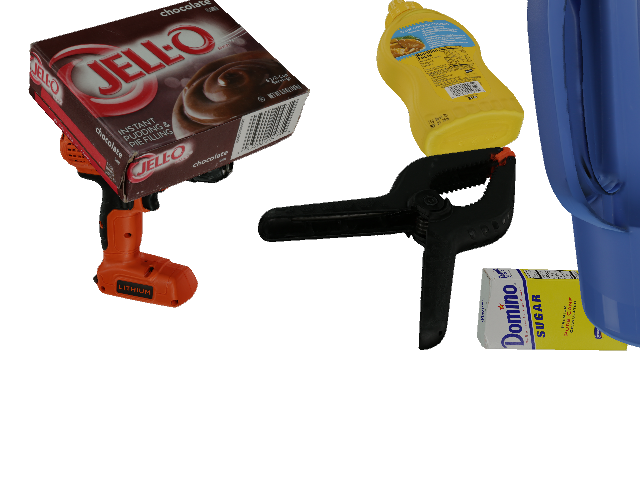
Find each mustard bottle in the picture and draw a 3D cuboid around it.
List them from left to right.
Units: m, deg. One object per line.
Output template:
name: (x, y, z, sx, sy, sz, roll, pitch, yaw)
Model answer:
mustard bottle: (0.105, -0.159, 0.984, 0.096, 0.192, 0.058, -14, -37, -13)

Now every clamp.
clamp: (0.083, -0.008, 0.782, 0.209, 0.036, 0.165, -27, 51, -30)

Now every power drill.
power drill: (-0.170, -0.027, 1.083, 0.185, 0.188, 0.057, 10, 29, 20)

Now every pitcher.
pitcher: (0.182, -0.064, 0.564, 0.149, 0.243, 0.145, -6, 22, 6)

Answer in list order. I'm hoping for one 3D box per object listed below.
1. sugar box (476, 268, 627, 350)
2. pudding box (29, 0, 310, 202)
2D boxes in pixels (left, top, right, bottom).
sugar box: (0.280, 0.083, 1.277, 0.176, 0.093, 0.048, 0, 18, -5)
pudding box: (-0.077, -0.076, 0.544, 0.113, 0.039, 0.090, -24, 60, -37)
